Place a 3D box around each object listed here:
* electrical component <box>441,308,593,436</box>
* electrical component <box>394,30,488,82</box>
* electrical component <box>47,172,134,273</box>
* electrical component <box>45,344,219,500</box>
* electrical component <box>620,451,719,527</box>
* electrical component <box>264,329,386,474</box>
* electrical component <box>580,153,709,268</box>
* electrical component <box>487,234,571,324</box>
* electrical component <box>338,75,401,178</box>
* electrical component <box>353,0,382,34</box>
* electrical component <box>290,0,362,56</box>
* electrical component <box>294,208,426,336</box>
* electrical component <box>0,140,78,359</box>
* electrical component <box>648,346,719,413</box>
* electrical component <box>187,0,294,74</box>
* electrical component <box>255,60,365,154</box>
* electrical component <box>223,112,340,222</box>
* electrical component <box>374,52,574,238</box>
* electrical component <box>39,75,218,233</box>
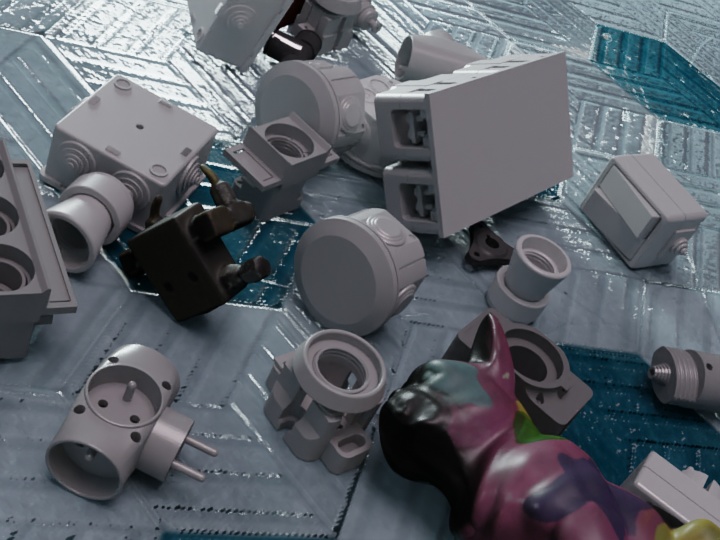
[{"bbox_3d":[0.101,0.074,0.710,0.089,0.055,0.050,41,41,15],"label":"electrical component"},{"bbox_3d":[0.073,-0.197,1.000,0.077,0.043,0.079,12,41,-18],"label":"electrical component"},{"bbox_3d":[-0.173,-0.031,0.676,0.045,0.045,0.055,28,39,1],"label":"electrical component"},{"bbox_3d":[-0.115,0.088,0.579,0.079,0.044,0.077,27,39,-2],"label":"electrical component"},{"bbox_3d":[0.211,0.154,0.692,0.083,0.047,0.076,37,40,11],"label":"electrical component"},{"bbox_3d":[-0.019,0.073,0.641,0.058,0.057,0.078,-17,56,-41],"label":"electrical component"},{"bbox_3d":[0.243,-0.046,0.918,0.061,0.061,0.096,-7,50,-35],"label":"electrical component"},{"bbox_3d":[0.124,0.008,0.796,0.045,0.055,0.045,16,40,-14],"label":"electrical component"},{"bbox_3d":[0.017,-0.116,0.873,0.080,0.051,0.080,16,40,-14],"label":"electrical component"},{"bbox_3d":[-0.009,-0.251,1.015,0.040,0.040,0.078,-22,60,-43],"label":"electrical component"},{"bbox_3d":[-0.027,-0.230,0.969,0.048,0.055,0.066,43,41,18],"label":"electrical component"},{"bbox_3d":[0.000,0.000,0.715,0.080,0.080,0.051,42,36,17],"label":"electrical component"},{"bbox_3d":[-0.218,-0.011,0.614,0.079,0.063,0.121,-3,48,-32],"label":"electrical component"},{"bbox_3d":[0.250,0.081,0.797,0.081,0.043,0.043,10,42,-20],"label":"electrical component"},{"bbox_3d":[-0.101,-0.228,0.892,0.048,0.099,0.099,18,38,-32],"label":"electrical component"},{"bbox_3d":[-0.038,-0.122,0.827,0.080,0.080,0.051,44,36,20],"label":"electrical component"},{"bbox_3d":[-0.059,-0.072,0.771,0.042,0.063,0.081,43,41,19],"label":"electrical component"},{"bbox_3d":[0.092,-0.104,0.848,0.060,0.105,0.186,8,23,40],"label":"electrical component"},{"bbox_3d":[-0.156,-0.081,0.737,0.100,0.048,0.099,29,40,2],"label":"electrical component"}]
